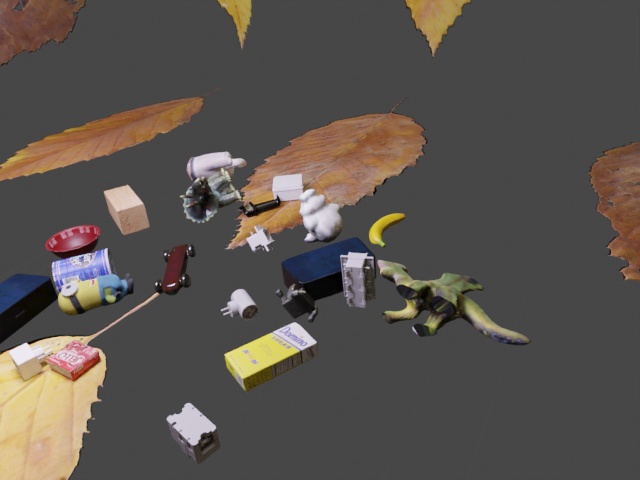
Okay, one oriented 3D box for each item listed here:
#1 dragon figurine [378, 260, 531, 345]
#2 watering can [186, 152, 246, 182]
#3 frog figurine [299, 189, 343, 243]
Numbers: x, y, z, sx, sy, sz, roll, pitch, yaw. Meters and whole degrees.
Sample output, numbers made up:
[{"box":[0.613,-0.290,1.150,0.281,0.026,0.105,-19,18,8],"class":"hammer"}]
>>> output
[{"box":[0.298,0.126,1.182,0.412,0.120,0.246,17,28,32],"class":"dragon figurine"},{"box":[-0.400,-0.282,1.960,0.224,0.103,0.349,-9,5,0],"class":"watering can"},{"box":[0.005,-0.077,1.525,0.139,0.156,0.124,-26,36,-33],"class":"frog figurine"}]
